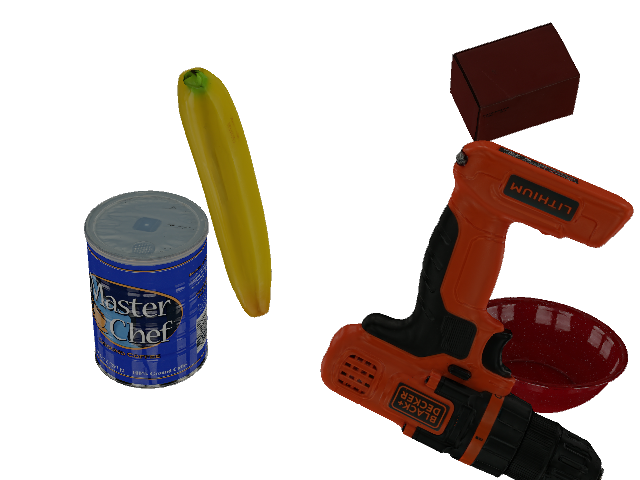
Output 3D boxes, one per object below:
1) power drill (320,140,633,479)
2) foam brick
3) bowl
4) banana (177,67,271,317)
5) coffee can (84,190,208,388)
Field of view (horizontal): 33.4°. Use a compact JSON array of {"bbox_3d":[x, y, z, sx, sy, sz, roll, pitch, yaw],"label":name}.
[{"bbox_3d":[0.113,0.048,0.643,0.184,0.188,0.057,25,12,6],"label":"power drill"},{"bbox_3d":[0.140,-0.113,0.771,0.078,0.051,0.053,-18,-26,-4],"label":"foam brick"},{"bbox_3d":[0.208,0.117,1.023,0.162,0.055,0.162,4,27,-2],"label":"bowl"},{"bbox_3d":[-0.066,-0.040,0.722,0.037,0.198,0.069,-6,36,12],"label":"banana"},{"bbox_3d":[-0.148,0.042,0.926,0.103,0.140,0.103,3,35,-2],"label":"coffee can"}]
